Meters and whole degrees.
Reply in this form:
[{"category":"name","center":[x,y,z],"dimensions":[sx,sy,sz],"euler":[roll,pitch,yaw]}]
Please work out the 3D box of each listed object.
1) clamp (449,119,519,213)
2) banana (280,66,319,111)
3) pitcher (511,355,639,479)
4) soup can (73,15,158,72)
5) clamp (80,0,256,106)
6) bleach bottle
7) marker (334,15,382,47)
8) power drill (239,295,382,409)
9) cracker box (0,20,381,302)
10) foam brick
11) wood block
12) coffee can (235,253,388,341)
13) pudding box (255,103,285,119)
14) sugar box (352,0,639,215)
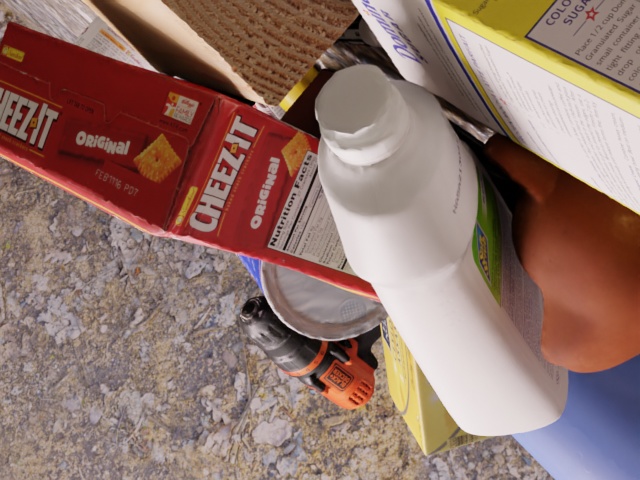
[{"category":"clamp","center":[0.110,-0.020,0.566],"dimensions":[0.171,0.039,0.120],"euler":[44,175,-39]},{"category":"banana","center":[-0.009,-0.101,0.785],"dimensions":[0.197,0.037,0.070],"euler":[44,172,-39]},{"category":"pitcher","center":[0.209,0.137,0.666],"dimensions":[0.243,0.149,0.144],"euler":[41,-173,40]},{"category":"soup can","center":[-0.154,-0.172,0.891],"dimensions":[0.068,0.102,0.068],"euler":[40,177,2]},{"category":"clamp","center":[-0.104,-0.132,0.724],"dimensions":[0.164,0.036,0.210],"euler":[38,-179,0]},{"category":"bleach bottle","center":[0.055,0.002,0.467],"dimensions":[0.250,0.068,0.102],"euler":[53,-150,-55]},{"category":"marker","center":[0.013,-0.114,0.574],"dimensions":[0.020,0.020,0.121],"euler":[42,175,-21]},{"category":"power drill","center":[0.032,0.047,0.938],"dimensions":[0.057,0.187,0.184],"euler":[40,178,43]},{"category":"cracker box","center":[-0.048,-0.032,0.565],"dimensions":[0.164,0.072,0.213],"euler":[23,-177,39]},{"category":"foam brick","center":[0.018,-0.076,0.715],"dimensions":[0.053,0.051,0.078],"euler":[43,175,-29]},{"category":"wood block","center":[-0.054,-0.132,0.497],"dimensions":[0.090,0.091,0.206],"euler":[43,176,-24]},{"category":"coffee can","center":[-0.005,0.001,0.762],"dimensions":[0.102,0.103,0.140],"euler":[42,-179,-20]},{"category":"pudding box","center":[-0.049,-0.126,0.867],"dimensions":[0.090,0.039,0.114],"euler":[46,172,-39]},{"category":"sugar box","center":[0.081,-0.061,0.361],"dimensions":[0.176,0.048,0.093],"euler":[42,178,39]}]
